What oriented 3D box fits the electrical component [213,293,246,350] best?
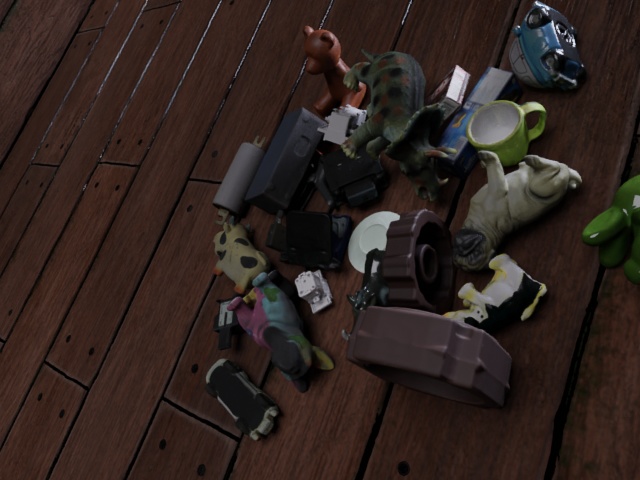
[{"bbox_3d":[-0.183,0.175,1.131,0.075,0.047,0.119,-22,55,27],"label":"electrical component"}]

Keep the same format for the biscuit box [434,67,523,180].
[{"bbox_3d":[0.286,-0.212,0.981,0.059,0.062,0.202,33,88,43],"label":"biscuit box"}]

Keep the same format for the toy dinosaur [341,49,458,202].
[{"bbox_3d":[0.140,-0.265,0.995,0.192,0.131,0.405,-25,56,37],"label":"toy dinosaur"}]

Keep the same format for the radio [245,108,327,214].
[{"bbox_3d":[-0.075,-0.176,1.196,0.131,0.073,0.229,0,65,65],"label":"radio"}]

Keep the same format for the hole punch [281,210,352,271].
[{"bbox_3d":[-0.002,-0.003,1.077,0.142,0.092,0.115,7,100,30],"label":"hole punch"}]

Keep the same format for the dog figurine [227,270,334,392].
[{"bbox_3d":[-0.065,0.172,1.016,0.108,0.191,0.219,-40,83,9],"label":"dog figurine"}]

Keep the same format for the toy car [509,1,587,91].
[{"bbox_3d":[0.393,-0.325,0.949,0.103,0.109,0.161,-30,59,50],"label":"toy car"}]

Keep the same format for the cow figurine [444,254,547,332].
[{"bbox_3d":[0.260,0.108,0.825,0.167,0.068,0.098,-47,54,8],"label":"cow figurine"}]

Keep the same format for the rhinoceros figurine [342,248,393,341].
[{"bbox_3d":[0.097,0.105,0.918,0.073,0.112,0.190,-3,56,33],"label":"rhinoceros figurine"}]

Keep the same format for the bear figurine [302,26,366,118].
[{"bbox_3d":[0.018,-0.360,1.175,0.120,0.195,0.132,35,90,40],"label":"bear figurine"}]

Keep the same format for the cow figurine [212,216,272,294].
[{"bbox_3d":[-0.176,0.031,1.182,0.195,0.085,0.127,33,94,45],"label":"cow figurine"}]

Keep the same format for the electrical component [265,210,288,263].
[{"bbox_3d":[-0.069,-0.004,1.134,0.045,0.078,0.102,-10,55,57],"label":"electrical component"}]

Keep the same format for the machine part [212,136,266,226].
[{"bbox_3d":[-0.190,-0.144,1.292,0.079,0.079,0.243,14,74,41],"label":"machine part"}]

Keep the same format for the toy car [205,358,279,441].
[{"bbox_3d":[-0.152,0.302,1.035,0.202,0.056,0.073,32,81,42],"label":"toy car"}]

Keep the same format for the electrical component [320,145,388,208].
[{"bbox_3d":[0.070,-0.129,1.083,0.115,0.058,0.134,-24,52,6],"label":"electrical component"}]

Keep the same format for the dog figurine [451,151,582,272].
[{"bbox_3d":[0.308,-0.033,0.856,0.173,0.121,0.190,10,90,31],"label":"dog figurine"}]

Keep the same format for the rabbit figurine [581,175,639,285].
[{"bbox_3d":[0.454,-0.015,0.736,0.159,0.121,0.170,-34,32,27],"label":"rabbit figurine"}]

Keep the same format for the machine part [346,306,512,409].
[{"bbox_3d":[0.157,0.168,0.774,0.202,0.200,0.087,6,67,39],"label":"machine part"}]

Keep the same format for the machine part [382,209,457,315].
[{"bbox_3d":[0.162,0.040,0.866,0.056,0.179,0.179,-5,64,37],"label":"machine part"}]
